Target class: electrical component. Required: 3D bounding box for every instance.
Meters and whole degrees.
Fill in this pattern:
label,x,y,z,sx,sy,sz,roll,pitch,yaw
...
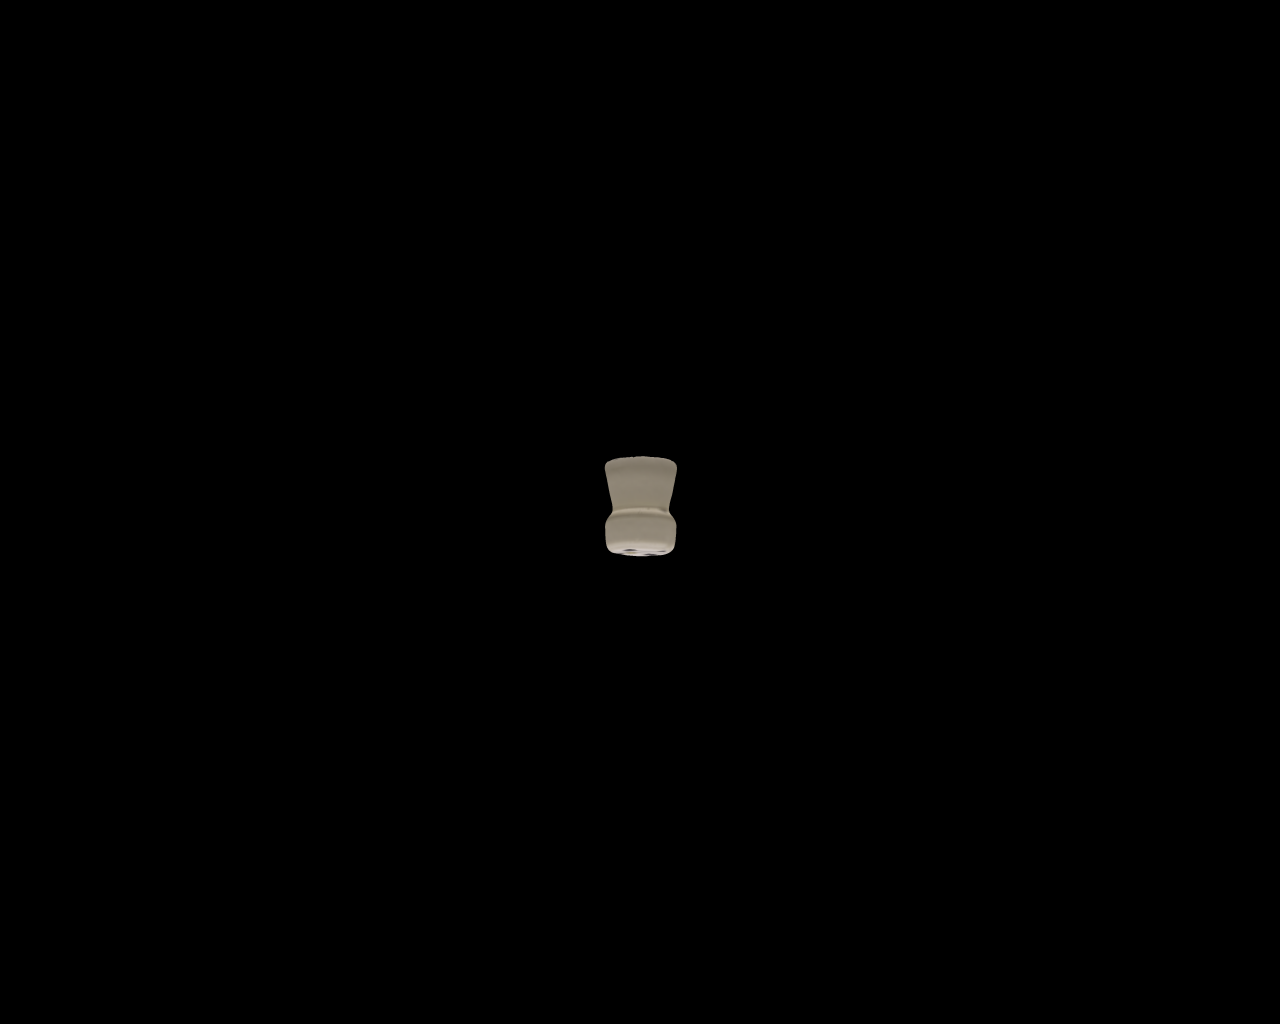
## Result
label,x,y,z,sx,sy,sz,roll,pitch,yaw
electrical component,0.001,-0.003,0.650,0.045,0.055,0.045,0,-9,0
